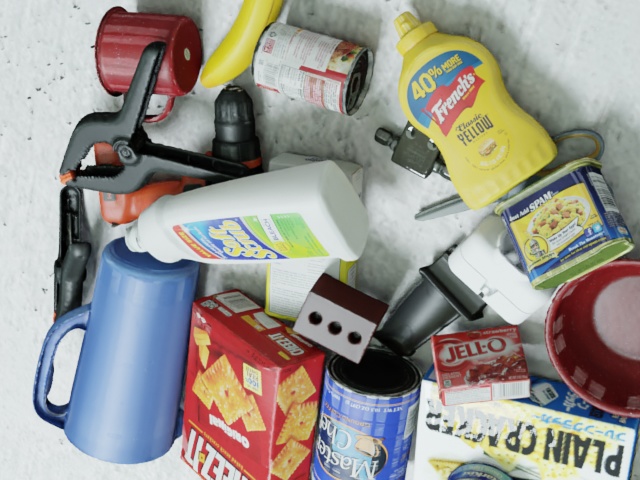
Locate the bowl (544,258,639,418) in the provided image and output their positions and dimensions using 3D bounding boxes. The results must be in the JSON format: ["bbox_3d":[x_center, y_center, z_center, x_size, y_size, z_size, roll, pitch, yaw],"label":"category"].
[{"bbox_3d":[0.297,0.084,1.003,0.162,0.055,0.162,9,113,21],"label":"bowl"}]

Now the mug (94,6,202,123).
[{"bbox_3d":[-0.173,-0.179,1.093,0.082,0.093,0.117,7,96,17],"label":"mug"}]

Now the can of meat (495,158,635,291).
[{"bbox_3d":[0.221,-0.012,0.961,0.102,0.057,0.084,-32,67,30],"label":"can of meat"}]

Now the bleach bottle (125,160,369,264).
[{"bbox_3d":[-0.084,-0.013,1.072,0.251,0.068,0.102,-9,134,28],"label":"bleach bottle"}]

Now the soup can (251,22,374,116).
[{"bbox_3d":[-0.007,-0.167,1.036,0.102,0.068,0.068,20,117,17],"label":"soup can"}]

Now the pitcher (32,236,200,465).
[{"bbox_3d":[-0.220,0.120,1.207,0.145,0.149,0.243,26,115,27],"label":"pitcher"}]

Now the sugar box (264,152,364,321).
[{"bbox_3d":[-0.007,0.001,1.115,0.093,0.048,0.176,11,111,17],"label":"sugar box"}]

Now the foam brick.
[{"bbox_3d":[0.021,0.079,1.080,0.078,0.051,0.053,26,115,5],"label":"foam brick"}]

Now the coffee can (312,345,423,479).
[{"bbox_3d":[0.049,0.198,1.133,0.103,0.102,0.140,15,115,18],"label":"coffee can"}]

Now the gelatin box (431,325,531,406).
[{"bbox_3d":[0.158,0.123,1.054,0.089,0.073,0.030,-7,132,3],"label":"gelatin box"}]

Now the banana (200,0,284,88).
[{"bbox_3d":[-0.070,-0.232,1.061,0.070,0.037,0.198,37,121,34],"label":"banana"}]

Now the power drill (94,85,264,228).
[{"bbox_3d":[-0.149,-0.077,1.142,0.188,0.057,0.184,6,110,23],"label":"power drill"}]

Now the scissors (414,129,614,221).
[{"bbox_3d":[0.194,-0.034,1.027,0.202,0.016,0.096,-34,94,31],"label":"scissors"}]

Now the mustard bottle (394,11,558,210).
[{"bbox_3d":[0.128,-0.130,0.987,0.096,0.058,0.191,-35,84,19],"label":"mustard bottle"}]

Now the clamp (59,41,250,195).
[{"bbox_3d":[-0.182,-0.092,1.092,0.210,0.036,0.164,-26,111,34],"label":"clamp"}]

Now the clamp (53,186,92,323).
[{"bbox_3d":[-0.286,0.036,1.229,0.039,0.120,0.171,1,119,-15],"label":"clamp"}]

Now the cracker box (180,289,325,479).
[{"bbox_3d":[-0.080,0.185,1.169,0.164,0.071,0.214,32,123,43],"label":"cracker box"}]

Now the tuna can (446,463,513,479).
[{"bbox_3d":[0.161,0.268,1.071,0.086,0.033,0.086,10,116,21],"label":"tuna can"}]
